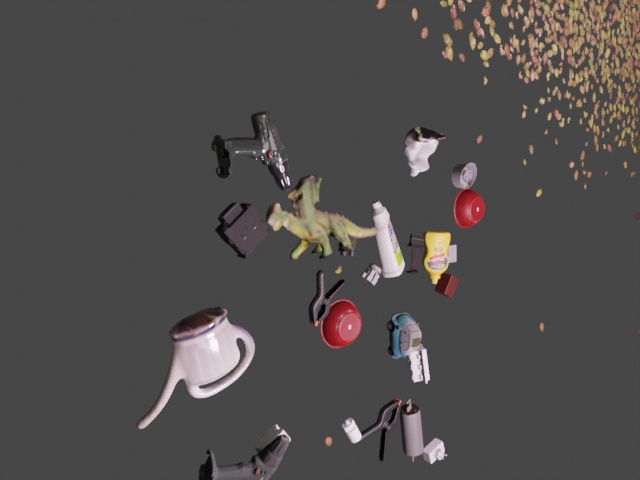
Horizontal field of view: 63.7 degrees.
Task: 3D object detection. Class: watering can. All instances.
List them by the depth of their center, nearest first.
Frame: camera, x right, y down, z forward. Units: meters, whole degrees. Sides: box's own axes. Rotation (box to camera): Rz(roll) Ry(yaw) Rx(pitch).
[{"bbox_3d":[-0.322,0.308,1.304,0.351,0.222,0.104,-25,18,-34],"label":"watering can"}]

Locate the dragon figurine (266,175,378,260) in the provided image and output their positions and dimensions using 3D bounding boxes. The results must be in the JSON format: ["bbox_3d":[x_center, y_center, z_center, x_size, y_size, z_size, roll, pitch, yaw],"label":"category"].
[{"bbox_3d":[0.005,-0.077,1.535,0.414,0.242,0.121,-19,8,-40],"label":"dragon figurine"}]

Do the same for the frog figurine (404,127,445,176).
[{"bbox_3d":[0.344,-0.307,1.791,0.124,0.156,0.139,39,44,23],"label":"frog figurine"}]
